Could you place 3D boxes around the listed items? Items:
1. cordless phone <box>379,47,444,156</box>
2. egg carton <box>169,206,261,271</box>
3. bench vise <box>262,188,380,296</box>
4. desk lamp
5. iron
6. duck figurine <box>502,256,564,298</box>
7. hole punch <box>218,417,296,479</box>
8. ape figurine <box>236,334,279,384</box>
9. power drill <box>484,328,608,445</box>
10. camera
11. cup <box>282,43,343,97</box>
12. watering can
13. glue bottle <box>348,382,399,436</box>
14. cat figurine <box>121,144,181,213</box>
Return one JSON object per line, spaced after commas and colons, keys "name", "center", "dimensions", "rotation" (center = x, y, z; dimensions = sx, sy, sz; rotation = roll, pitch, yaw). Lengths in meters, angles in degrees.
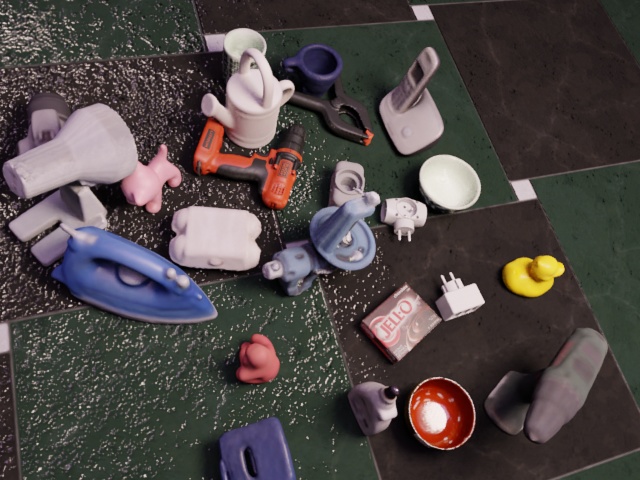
{"name": "cordless phone", "center": [0.194, -0.265, 1.107], "dimensions": [0.094, 0.185, 0.147], "rotation": [-16, 69, -19]}
{"name": "egg carton", "center": [-0.175, -0.001, 0.965], "dimensions": [0.150, 0.069, 0.107], "rotation": [3, 64, -11]}
{"name": "bench vise", "center": [0.017, 0.011, 0.916], "dimensions": [0.121, 0.219, 0.208], "rotation": [43, 64, 10]}
{"name": "desk lamp", "center": [-0.383, -0.087, 0.879], "dimensions": [0.118, 0.213, 0.203], "rotation": [42, 64, 10]}
{"name": "iron", "center": [-0.276, 0.049, 0.878], "dimensions": [0.258, 0.141, 0.119], "rotation": [21, 62, -2]}
{"name": "duck figurine", "center": [0.396, 0.058, 1.053], "dimensions": [0.105, 0.086, 0.077], "rotation": [2, 64, -11]}
{"name": "hole punch", "center": [-0.092, 0.320, 0.817], "dimensions": [0.101, 0.091, 0.108], "rotation": [-12, 68, -17]}
{"name": "ape figurine", "center": [-0.097, 0.183, 0.881], "dimensions": [0.076, 0.092, 0.078], "rotation": [40, 63, 8]}
{"name": "power drill", "center": [0.343, 0.237, 0.886], "dimensions": [0.075, 0.208, 0.230], "rotation": [44, 64, 10]}
{"name": "camera", "center": [-0.442, -0.190, 0.979], "dimensions": [0.143, 0.100, 0.136], "rotation": [-11, 68, -17]}
{"name": "cup", "center": [-0.021, -0.327, 1.141], "dimensions": [0.118, 0.095, 0.091], "rotation": [-3, 66, -14]}
{"name": "watering can", "center": [-0.124, -0.255, 1.027], "dimensions": [0.101, 0.194, 0.173], "rotation": [39, 63, 8]}
{"name": "glue bottle", "center": [0.087, 0.241, 0.848], "dimensions": [0.037, 0.173, 0.078], "rotation": [-17, 69, -19]}
{"name": "cat figurine", "center": [-0.289, -0.104, 0.963], "dimensions": [0.067, 0.117, 0.128], "rotation": [25, 62, 1]}
